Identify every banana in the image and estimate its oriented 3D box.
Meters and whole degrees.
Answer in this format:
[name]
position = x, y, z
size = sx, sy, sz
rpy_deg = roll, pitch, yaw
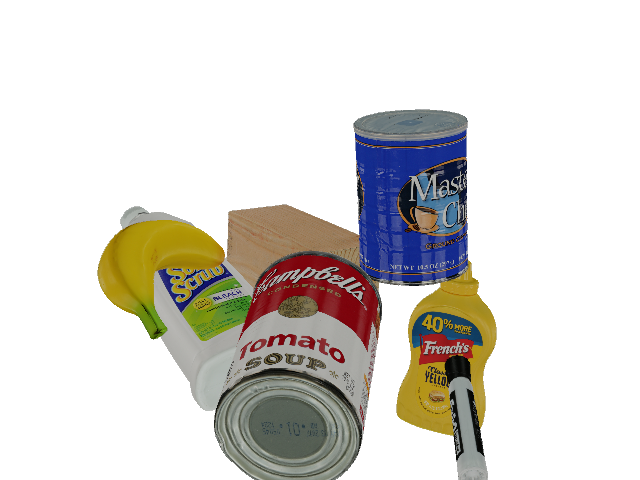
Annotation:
[banana]
position = -0.117, 0.017, 0.765
size = 0.037, 0.069, 0.197
rpy_deg = -34, 8, 15

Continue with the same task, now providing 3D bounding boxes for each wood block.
[wood block]
position = -0.025, 0.025, 1.300
size = 0.090, 0.090, 0.206
rpy_deg = -7, 19, -34

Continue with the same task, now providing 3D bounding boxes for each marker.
[marker]
position = 0.098, 0.119, 0.728
size = 0.020, 0.020, 0.121
rpy_deg = 0, 32, 2

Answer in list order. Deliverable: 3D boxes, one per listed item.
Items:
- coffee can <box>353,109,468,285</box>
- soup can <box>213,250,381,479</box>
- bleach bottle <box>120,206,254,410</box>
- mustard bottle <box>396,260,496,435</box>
[coffee can]
position = 0.084, -0.042, 0.980
size = 0.103, 0.140, 0.103
rpy_deg = -3, 18, 1
[soup can]
position = -0.009, 0.060, 0.509
size = 0.068, 0.068, 0.102
rpy_deg = 0, 30, 9
[bleach bottle]
position = -0.128, 0.046, 0.995
size = 0.102, 0.068, 0.251
rpy_deg = -20, 43, -27
[mustard bottle]
position = 0.143, 0.114, 1.174
size = 0.096, 0.192, 0.058
rpy_deg = 12, 14, 22
